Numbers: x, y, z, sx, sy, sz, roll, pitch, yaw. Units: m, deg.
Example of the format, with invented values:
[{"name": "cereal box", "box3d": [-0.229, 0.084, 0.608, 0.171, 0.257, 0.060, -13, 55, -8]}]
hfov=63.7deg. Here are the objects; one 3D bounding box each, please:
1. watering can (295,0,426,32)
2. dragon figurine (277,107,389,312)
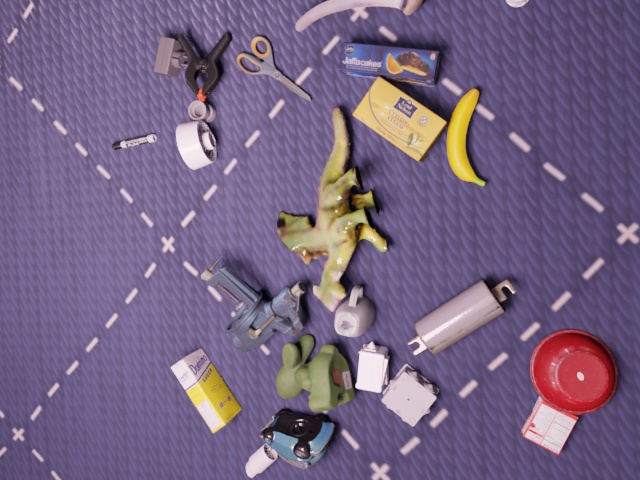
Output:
[{"name": "watering can", "box3d": [0.116, -0.530, 1.037, 0.225, 0.345, 0.104, 37, 11, 11]}, {"name": "dragon figurine", "box3d": [0.003, -0.055, 1.101, 0.241, 0.415, 0.122, -21, -16, 23]}]
